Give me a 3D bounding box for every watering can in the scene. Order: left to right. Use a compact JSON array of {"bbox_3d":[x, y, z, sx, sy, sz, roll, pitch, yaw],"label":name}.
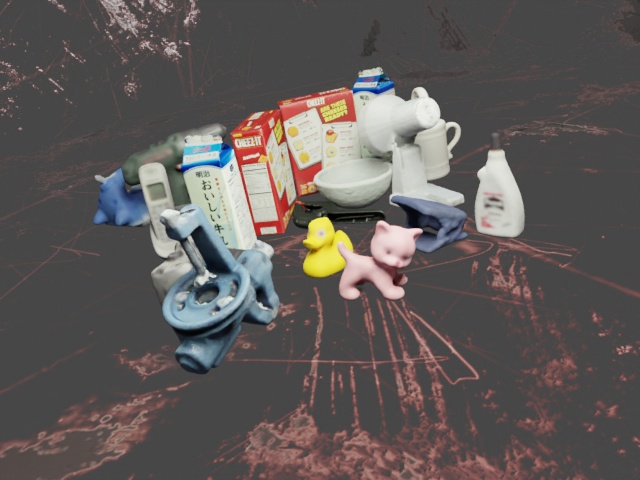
[{"bbox_3d":[0.219,-0.234,1.255,0.173,0.194,0.100,-21,25,-21],"label":"watering can"}]

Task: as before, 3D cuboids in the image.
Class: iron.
[{"bbox_3d":[-0.417,-0.125,1.355,0.118,0.142,0.259,4,28,31],"label":"iron"}]

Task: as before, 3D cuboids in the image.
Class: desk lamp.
[{"bbox_3d":[0.176,-0.177,1.121,0.118,0.214,0.202,-22,26,-24],"label":"desk lamp"}]

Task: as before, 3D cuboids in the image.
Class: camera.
[{"bbox_3d":[-0.175,0.045,0.915,0.136,0.101,0.143,2,27,28],"label":"camera"}]

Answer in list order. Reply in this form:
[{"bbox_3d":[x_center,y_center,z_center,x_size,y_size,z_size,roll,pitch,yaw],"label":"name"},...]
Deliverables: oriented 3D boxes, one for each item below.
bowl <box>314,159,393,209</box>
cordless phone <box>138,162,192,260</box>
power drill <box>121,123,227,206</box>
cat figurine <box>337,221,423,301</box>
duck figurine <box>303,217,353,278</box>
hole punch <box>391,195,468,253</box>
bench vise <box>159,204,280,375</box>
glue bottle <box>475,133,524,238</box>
[{"bbox_3d":[0.074,-0.109,1.187,0.167,0.075,0.167,-9,24,4],"label":"bowl"},{"bbox_3d":[-0.262,-0.064,1.094,0.147,0.185,0.094,-15,24,-8],"label":"cordless phone"},{"bbox_3d":[-0.290,-0.126,1.218,0.230,0.209,0.075,-14,24,-8],"label":"power drill"},{"bbox_3d":[0.085,0.022,0.832,0.127,0.118,0.067,-3,25,18],"label":"cat figurine"},{"bbox_3d":[0.009,0.003,0.948,0.077,0.086,0.105,8,30,37],"label":"duck figurine"},{"bbox_3d":[0.183,-0.041,0.966,0.101,0.091,0.108,-22,26,-24],"label":"hole punch"},{"bbox_3d":[-0.144,0.039,0.768,0.121,0.220,0.207,-5,24,14],"label":"bench vise"},{"bbox_3d":[0.286,-0.089,0.925,0.077,0.173,0.037,8,30,37],"label":"glue bottle"}]
